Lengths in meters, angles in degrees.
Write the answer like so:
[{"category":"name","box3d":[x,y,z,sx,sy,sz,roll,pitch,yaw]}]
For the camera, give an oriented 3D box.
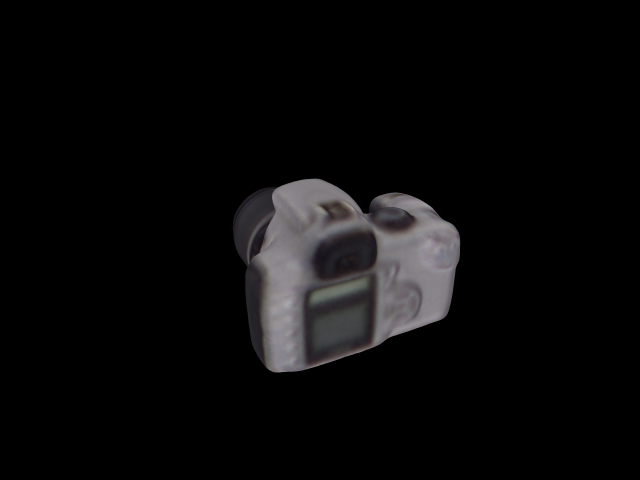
[{"category":"camera","box3d":[0.004,0.001,0.400,0.143,0.101,0.136,-14,32,-23]}]
